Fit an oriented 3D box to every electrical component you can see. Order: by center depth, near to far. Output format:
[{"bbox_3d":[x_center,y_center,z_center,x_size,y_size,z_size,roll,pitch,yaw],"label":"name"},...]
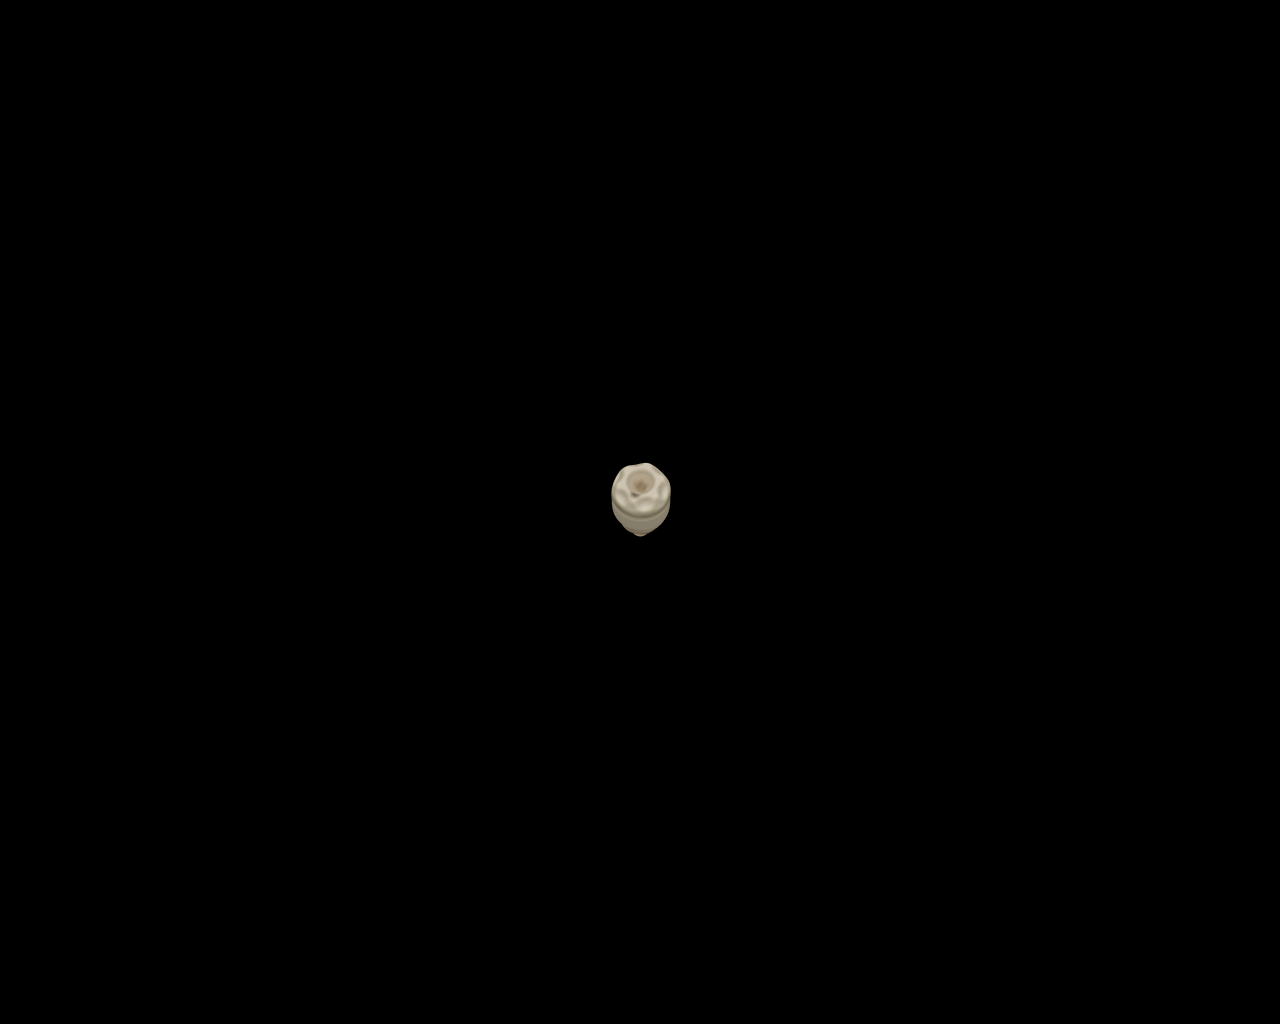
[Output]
[{"bbox_3d":[0.001,-0.003,0.650,0.035,0.035,0.061,0,-31,0],"label":"electrical component"}]
